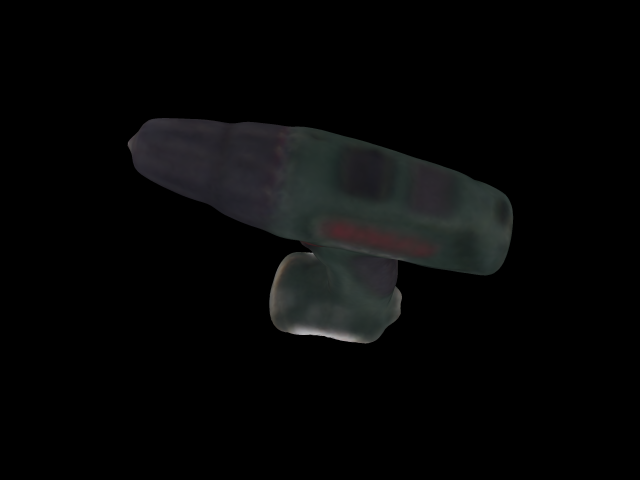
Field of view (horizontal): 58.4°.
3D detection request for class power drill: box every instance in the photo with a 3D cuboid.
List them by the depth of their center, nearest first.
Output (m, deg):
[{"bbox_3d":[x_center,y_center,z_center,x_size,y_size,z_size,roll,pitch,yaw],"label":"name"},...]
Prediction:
[{"bbox_3d":[0.004,0.001,0.400,0.229,0.208,0.075,6,63,3],"label":"power drill"}]
